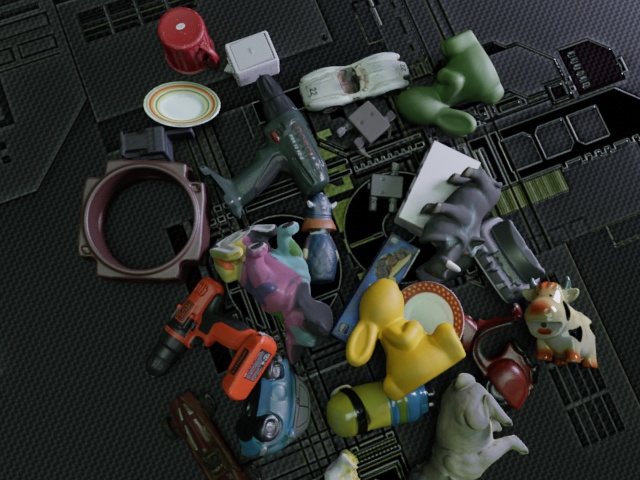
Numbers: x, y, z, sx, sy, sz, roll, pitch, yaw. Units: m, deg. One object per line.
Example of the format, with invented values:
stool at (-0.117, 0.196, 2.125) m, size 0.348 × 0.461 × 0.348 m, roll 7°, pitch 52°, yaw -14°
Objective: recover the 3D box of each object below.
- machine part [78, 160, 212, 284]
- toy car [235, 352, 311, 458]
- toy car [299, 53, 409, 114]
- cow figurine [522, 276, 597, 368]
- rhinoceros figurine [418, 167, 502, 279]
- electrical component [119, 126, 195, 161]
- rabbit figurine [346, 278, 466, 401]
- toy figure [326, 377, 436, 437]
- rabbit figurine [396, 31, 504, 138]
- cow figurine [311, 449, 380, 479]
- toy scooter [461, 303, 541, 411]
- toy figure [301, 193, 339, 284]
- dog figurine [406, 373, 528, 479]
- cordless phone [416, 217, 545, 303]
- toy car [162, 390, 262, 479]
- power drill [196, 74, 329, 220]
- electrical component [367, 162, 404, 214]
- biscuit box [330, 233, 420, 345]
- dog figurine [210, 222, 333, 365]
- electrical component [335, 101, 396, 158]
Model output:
machine part at (-0.289, -0.029, 0.898) m, size 0.201 × 0.087 × 0.201 m, roll 2°, pitch 80°, yaw -2°
toy car at (-0.068, 0.268, 0.863) m, size 0.103 × 0.109 × 0.161 m, roll 19°, pitch 63°, yaw -24°
toy car at (0.063, -0.283, 0.968) m, size 0.202 × 0.056 × 0.073 m, roll -16°, pitch 82°, yaw -5°
cow figurine at (0.387, 0.134, 0.865) m, size 0.086 × 0.194 × 0.127 m, roll -8°, pitch 68°, yaw 40°
rhinoceros figurine at (0.222, -0.027, 0.870) m, size 0.112 × 0.073 × 0.190 m, roll 36°, pitch 79°, yaw -8°
electrical component at (-0.276, -0.161, 0.926) m, size 0.119 × 0.075 × 0.047 m, roll -6°, pitch 80°, yaw -7°
rabbit figurine at (0.114, 0.148, 0.832) m, size 0.162 × 0.122 × 0.173 m, roll -28°, pitch 76°, yaw -1°
toy figure at (0.099, 0.264, 0.868) m, size 0.180 × 0.089 × 0.082 m, roll -8°, pitch 79°, yaw -3°
rabbit figurine at (0.226, -0.256, 0.961) m, size 0.170 × 0.121 × 0.159 m, roll -31°, pitch 91°, yaw 11°
cow figurine at (0.064, 0.425, 0.853) m, size 0.098 × 0.068 × 0.167 m, roll -43°, pitch 82°, yaw -2°
toy scooter at (0.300, 0.183, 0.891) m, size 0.135 × 0.075 × 0.184 m, roll -37°, pitch 79°, yaw 9°
toy figure at (-0.002, -0.003, 0.921) m, size 0.058 × 0.064 × 0.154 m, roll -11°, pitch 74°, yaw 33°
dog figurine at (0.199, 0.319, 0.843) m, size 0.190 × 0.121 × 0.172 m, roll -34°, pitch 94°, yaw -6°
cordless phone at (0.272, 0.058, 0.925) m, size 0.184 × 0.088 × 0.146 m, roll -32°, pitch 84°, yaw 4°
toy car at (-0.176, 0.339, 0.864) m, size 0.089 × 0.053 × 0.202 m, roll -33°, pitch 85°, yaw -4°
power drill at (-0.108, -0.150, 0.935) m, size 0.207 × 0.086 × 0.232 m, roll -35°, pitch 87°, yaw -15°
electrical component at (0.116, -0.094, 0.959) m, size 0.063 × 0.021 × 0.094 m, roll 6°, pitch 81°, yaw -1°
biscuit box at (0.091, 0.088, 0.909) m, size 0.059 × 0.063 × 0.202 m, roll 31°, pitch 81°, yaw 3°
dog figurine at (-0.070, 0.090, 0.882) m, size 0.108 × 0.192 × 0.219 m, roll -35°, pitch 112°, yaw -43°
electrical component at (0.086, -0.198, 0.961) m, size 0.078 × 0.045 × 0.102 m, roll 42°, pitch 82°, yaw 1°
